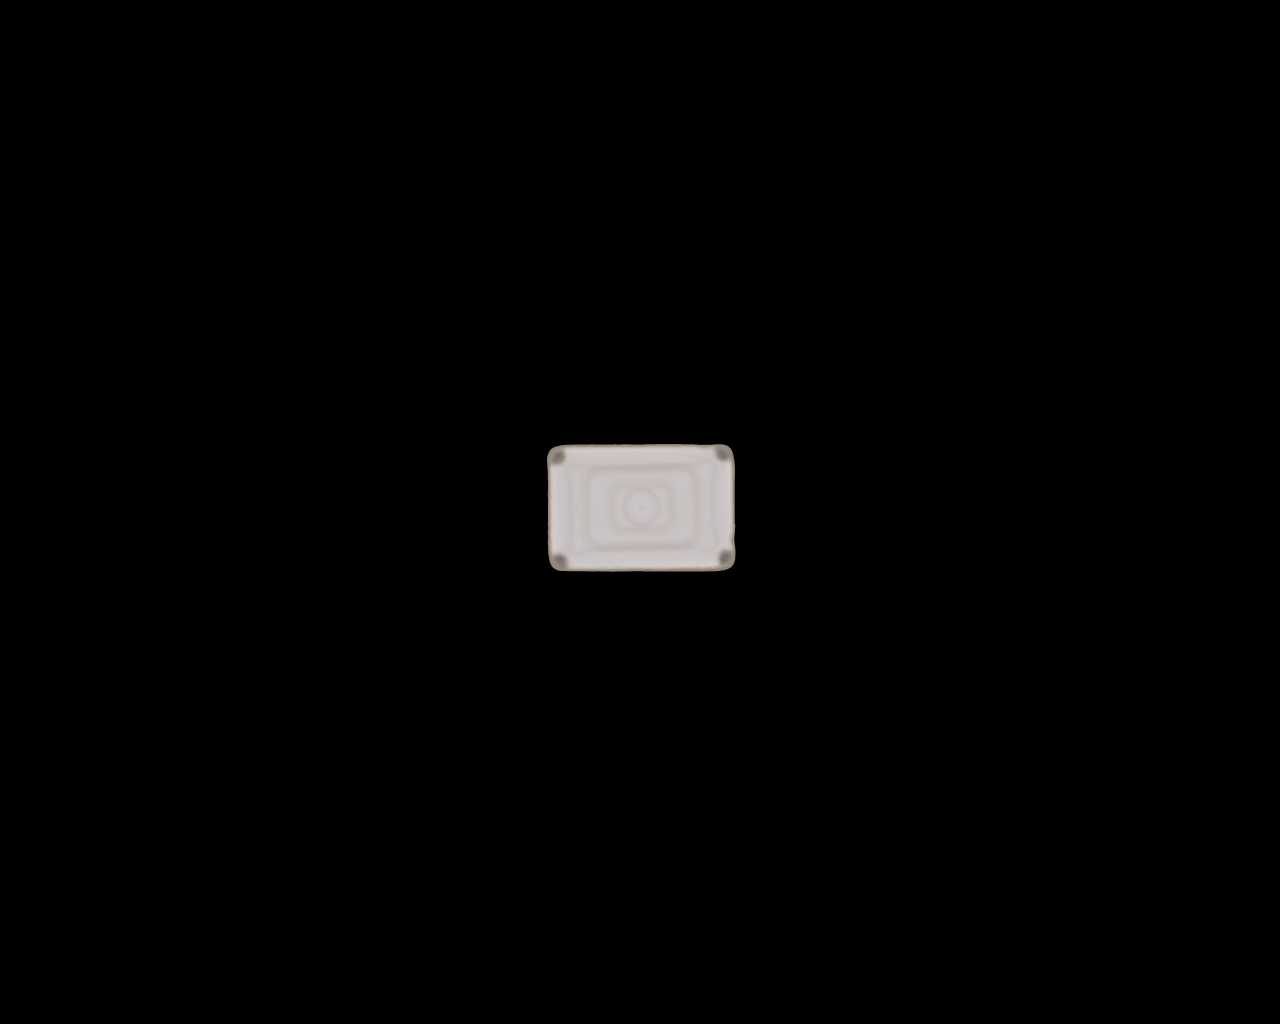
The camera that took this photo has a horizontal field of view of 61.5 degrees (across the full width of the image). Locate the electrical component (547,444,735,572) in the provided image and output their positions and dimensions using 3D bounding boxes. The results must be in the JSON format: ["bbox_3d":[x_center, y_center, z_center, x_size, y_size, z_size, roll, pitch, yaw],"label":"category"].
[{"bbox_3d":[0.001,-0.003,0.650,0.113,0.078,0.057,0,0,0],"label":"electrical component"}]
